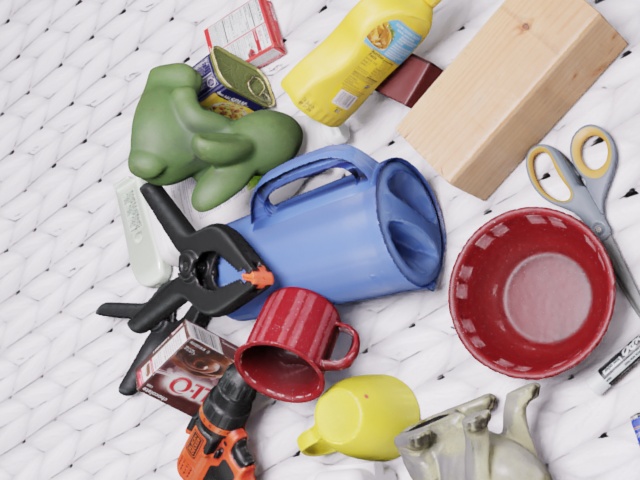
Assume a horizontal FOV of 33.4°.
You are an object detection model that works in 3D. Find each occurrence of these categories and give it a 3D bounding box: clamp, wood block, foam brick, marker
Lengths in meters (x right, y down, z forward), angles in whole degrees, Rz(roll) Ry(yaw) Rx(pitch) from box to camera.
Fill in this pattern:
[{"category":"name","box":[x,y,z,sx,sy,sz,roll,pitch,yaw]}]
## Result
[{"category":"clamp","box":[-0.193,0.091,1.255,0.172,0.039,0.120,-38,69,14]},{"category":"wood block","box":[0.184,-0.149,1.036,0.206,0.090,0.091,-49,59,15]},{"category":"foam brick","box":[0.086,-0.171,1.123,0.078,0.052,0.051,33,99,33]},{"category":"marker","box":[0.291,0.095,0.966,0.121,0.020,0.020,-46,61,17]},{"category":"clamp","box":[-0.129,0.017,1.097,0.210,0.036,0.164,-2,87,44]}]

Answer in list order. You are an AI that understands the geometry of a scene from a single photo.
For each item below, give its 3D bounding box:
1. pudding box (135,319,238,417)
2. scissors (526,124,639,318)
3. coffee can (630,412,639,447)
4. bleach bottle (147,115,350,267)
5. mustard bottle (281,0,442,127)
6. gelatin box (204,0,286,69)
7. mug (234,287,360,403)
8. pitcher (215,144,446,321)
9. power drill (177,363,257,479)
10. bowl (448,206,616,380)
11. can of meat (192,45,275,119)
[{"category":"pudding box","box":[-0.130,0.146,1.163,0.090,0.113,0.039,-45,33,17]},{"category":"scissors","box":[0.273,-0.027,1.002,0.096,0.016,0.202,-46,62,17]},{"category":"coffee can","box":[0.325,0.201,0.875,0.103,0.102,0.140,-22,70,27]},{"category":"bleach bottle","box":[-0.076,-0.063,1.198,0.251,0.068,0.102,-26,67,23]},{"category":"mustard bottle","box":[0.054,-0.198,1.058,0.192,0.096,0.058,-44,60,18]},{"category":"gelatin box","box":[-0.088,-0.234,1.255,0.089,0.030,0.073,-26,67,25]},{"category":"mug","box":[-0.017,0.101,1.048,0.117,0.093,0.081,1,45,24]},{"category":"pitcher","box":[-0.007,0.001,1.097,0.243,0.144,0.149,-16,79,32]},{"category":"power drill","box":[-0.068,0.241,1.112,0.188,0.057,0.185,51,133,29]},{"category":"bowl","box":[0.205,0.052,1.005,0.162,0.055,0.162,-6,78,31]},{"category":"can of meat","box":[-0.116,-0.164,1.217,0.084,0.101,0.057,-32,61,26]}]
